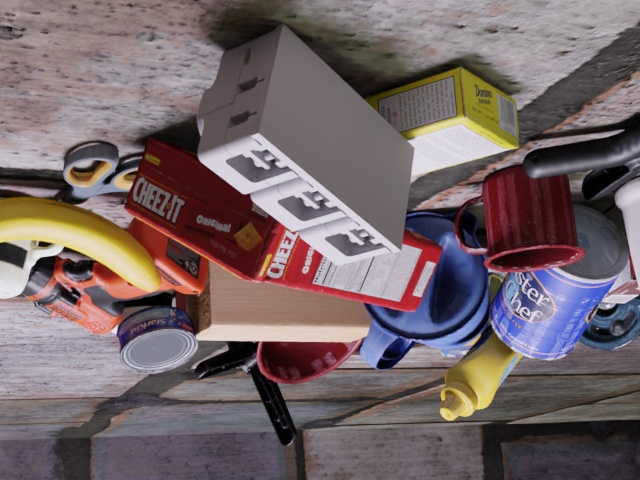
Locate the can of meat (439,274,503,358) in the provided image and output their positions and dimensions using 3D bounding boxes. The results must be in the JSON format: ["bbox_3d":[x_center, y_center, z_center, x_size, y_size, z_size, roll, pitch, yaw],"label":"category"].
[{"bbox_3d":[0.198,0.102,1.400,0.084,0.102,0.057,-11,163,30],"label":"can of meat"}]

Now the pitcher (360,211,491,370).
[{"bbox_3d":[0.121,0.066,1.185,0.149,0.145,0.242,-12,166,11],"label":"pitcher"}]

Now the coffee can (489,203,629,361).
[{"bbox_3d":[0.247,0.045,1.115,0.102,0.103,0.140,0,139,-14],"label":"coffee can"}]

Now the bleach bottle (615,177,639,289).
[{"bbox_3d":[0.354,0.065,1.027,0.102,0.251,0.068,-1,164,-12],"label":"bleach bottle"}]

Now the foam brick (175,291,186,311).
[{"bbox_3d":[-0.130,0.071,1.295,0.051,0.053,0.078,-17,159,38],"label":"foam brick"}]

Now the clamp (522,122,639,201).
[{"bbox_3d":[0.260,-0.076,0.898,0.120,0.039,0.172,2,159,-41],"label":"clamp"}]

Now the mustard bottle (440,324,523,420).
[{"bbox_3d":[0.192,0.134,1.197,0.191,0.058,0.096,-44,169,-36],"label":"mustard bottle"}]

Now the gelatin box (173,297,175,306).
[{"bbox_3d":[-0.145,0.083,1.373,0.089,0.030,0.073,2,163,-29],"label":"gelatin box"}]

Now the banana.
[{"bbox_3d":[-0.227,0.000,0.940,0.197,0.070,0.037,10,-157,-27],"label":"banana"}]

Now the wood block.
[{"bbox_3d":[-0.043,0.066,1.225,0.205,0.091,0.090,3,164,-24],"label":"wood block"}]

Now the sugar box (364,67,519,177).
[{"bbox_3d":[0.055,-0.079,0.823,0.177,0.048,0.093,-11,164,34],"label":"sugar box"}]

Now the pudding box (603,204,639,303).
[{"bbox_3d":[0.322,0.013,1.135,0.039,0.090,0.113,0,165,-7],"label":"pudding box"}]

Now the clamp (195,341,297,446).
[{"bbox_3d":[-0.095,0.153,1.389,0.036,0.210,0.164,-38,121,23],"label":"clamp"}]

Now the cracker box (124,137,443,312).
[{"bbox_3d":[-0.027,-0.007,0.878,0.164,0.072,0.213,26,-173,39],"label":"cracker box"}]

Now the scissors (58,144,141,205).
[{"bbox_3d":[-0.193,-0.042,0.942,0.096,0.016,0.202,2,164,-19],"label":"scissors"}]

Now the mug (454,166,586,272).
[{"bbox_3d":[0.184,-0.018,1.001,0.117,0.081,0.093,-8,164,13],"label":"mug"}]

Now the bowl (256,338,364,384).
[{"bbox_3d":[-0.018,0.108,1.367,0.162,0.055,0.162,-18,135,-19],"label":"bowl"}]

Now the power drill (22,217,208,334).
[{"bbox_3d":[-0.220,0.024,1.062,0.188,0.057,0.184,-16,144,30],"label":"power drill"}]

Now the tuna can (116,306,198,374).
[{"bbox_3d":[-0.178,0.109,1.165,0.086,0.034,0.086,-13,144,-9],"label":"tuna can"}]
